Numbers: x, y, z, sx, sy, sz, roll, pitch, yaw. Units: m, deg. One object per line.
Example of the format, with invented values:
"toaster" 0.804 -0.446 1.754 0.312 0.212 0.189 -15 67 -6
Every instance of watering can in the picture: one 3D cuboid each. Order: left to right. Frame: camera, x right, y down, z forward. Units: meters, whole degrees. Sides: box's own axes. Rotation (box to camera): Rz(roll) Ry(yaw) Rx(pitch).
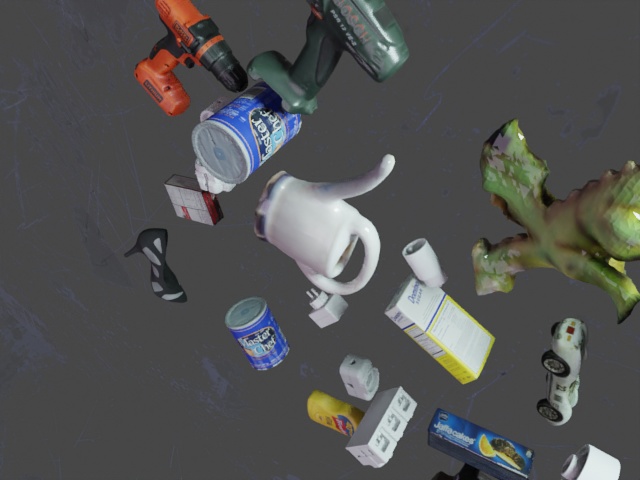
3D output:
"watering can" 0.003 -0.042 0.829 0.226 0.106 0.339 29 140 16

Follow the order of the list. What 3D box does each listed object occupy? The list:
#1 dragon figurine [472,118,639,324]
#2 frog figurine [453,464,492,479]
"dragon figurine" 0.290 -0.047 0.593 0.245 0.124 0.400 36 141 19
"frog figurine" 0.359 0.556 1.090 0.158 0.123 0.138 44 175 -18
